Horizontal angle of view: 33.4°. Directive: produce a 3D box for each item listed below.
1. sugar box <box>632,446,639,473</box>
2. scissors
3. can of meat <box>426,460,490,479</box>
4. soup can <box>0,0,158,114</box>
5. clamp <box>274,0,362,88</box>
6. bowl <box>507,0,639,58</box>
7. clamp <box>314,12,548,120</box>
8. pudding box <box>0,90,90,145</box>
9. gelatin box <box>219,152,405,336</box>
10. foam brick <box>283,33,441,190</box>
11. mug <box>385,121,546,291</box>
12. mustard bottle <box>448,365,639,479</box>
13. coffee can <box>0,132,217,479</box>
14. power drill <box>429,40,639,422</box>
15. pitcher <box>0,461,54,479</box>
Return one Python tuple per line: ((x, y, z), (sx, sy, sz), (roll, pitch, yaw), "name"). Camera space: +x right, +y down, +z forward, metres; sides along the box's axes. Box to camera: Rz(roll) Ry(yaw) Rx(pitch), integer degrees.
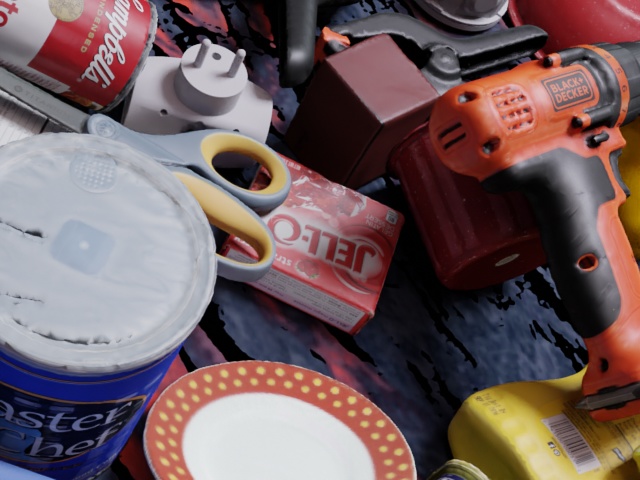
((0.219, 0.171, 0.527), (0.093, 0.048, 0.176), (-18, 91, -32), "sugar box")
((-0.095, -0.058, 0.550), (0.202, 0.016, 0.096), (41, 47, 2), "scissors")
((0.064, 0.169, 0.494), (0.083, 0.058, 0.102), (-34, 77, -35), "can of meat")
((-0.146, -0.118, 0.561), (0.102, 0.069, 0.068), (25, 50, -33), "soup can")
((-0.035, -0.174, 0.675), (0.165, 0.036, 0.209), (28, 41, 13), "clamp")
((0.220, -0.175, 0.788), (0.162, 0.055, 0.162), (12, 55, -17), "bowl")
((0.081, -0.098, 0.686), (0.171, 0.039, 0.120), (2, 53, -16), "clamp")
((-0.141, -0.026, 0.542), (0.113, 0.039, 0.090), (24, 50, -11), "pudding box")
((-0.004, 0.001, 0.590), (0.089, 0.030, 0.073), (26, 53, -6), "gelatin box")
((0.023, -0.071, 0.618), (0.051, 0.078, 0.053), (-29, 74, -34), "foam brick")
((0.104, -0.024, 0.618), (0.117, 0.093, 0.081), (-9, 68, -27), "mug")
((0.169, 0.107, 0.579), (0.191, 0.058, 0.096), (-12, 53, -30), "mustard bottle")
((-0.111, 0.037, 0.448), (0.102, 0.140, 0.103), (11, 55, -17), "coffee can")
((0.158, -0.013, 0.559), (0.184, 0.057, 0.188), (-20, 81, -35), "power drill")
((-0.105, 0.157, 0.381), (0.242, 0.145, 0.149), (20, 75, -15), "pitcher")
